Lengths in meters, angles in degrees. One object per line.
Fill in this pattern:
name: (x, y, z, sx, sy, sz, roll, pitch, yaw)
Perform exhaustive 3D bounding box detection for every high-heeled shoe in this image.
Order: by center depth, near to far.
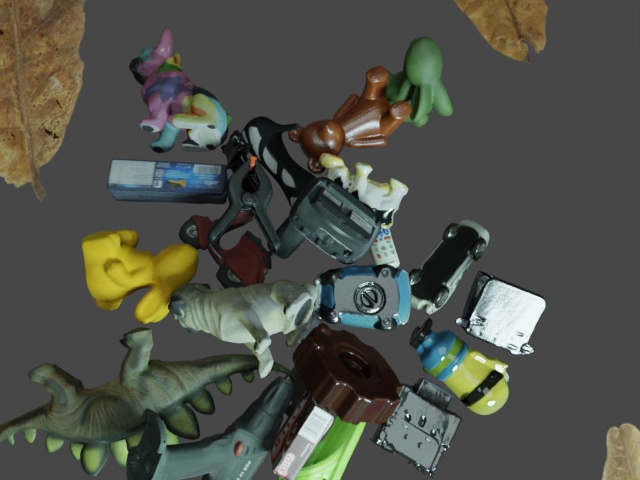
high-heeled shoe: (-0.073, -0.107, 0.989, 0.086, 0.145, 0.248, -19, 100, -51)

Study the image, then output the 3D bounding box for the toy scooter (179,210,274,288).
toy scooter: (-0.144, 0.007, 0.935, 0.135, 0.075, 0.184, -40, 76, -17)

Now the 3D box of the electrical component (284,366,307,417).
electrical component: (-0.026, 0.254, 0.885, 0.078, 0.045, 0.102, 28, 67, 33)

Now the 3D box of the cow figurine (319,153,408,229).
cow figurine: (0.065, -0.088, 0.956, 0.167, 0.068, 0.098, 24, 96, 6)

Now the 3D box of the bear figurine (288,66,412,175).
bear figurine: (0.048, -0.215, 0.992, 0.196, 0.132, 0.120, -24, 76, -18)

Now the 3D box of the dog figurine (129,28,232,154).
dog figurine: (-0.258, -0.280, 0.992, 0.192, 0.108, 0.219, -3, 70, 3)

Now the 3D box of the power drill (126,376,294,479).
power drill: (-0.160, 0.289, 0.779, 0.086, 0.207, 0.232, 33, 102, 44)

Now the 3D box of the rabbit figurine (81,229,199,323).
rabbit figurine: (-0.285, 0.054, 0.878, 0.173, 0.122, 0.162, -6, 81, -3)

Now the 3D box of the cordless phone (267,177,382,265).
cordless phone: (-0.001, -0.003, 0.912, 0.146, 0.184, 0.089, 38, 38, -9)

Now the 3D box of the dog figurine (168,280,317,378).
dog figurine: (-0.121, 0.096, 0.846, 0.191, 0.121, 0.172, 30, 44, 23)

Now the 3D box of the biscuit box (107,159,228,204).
biscuit box: (-0.267, -0.103, 0.961, 0.203, 0.062, 0.059, 3, 72, -5)

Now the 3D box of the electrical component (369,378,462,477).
electrical component: (0.160, 0.297, 0.879, 0.115, 0.058, 0.134, 29, 73, 2)

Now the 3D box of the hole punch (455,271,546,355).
hole punch: (0.314, 0.122, 0.941, 0.142, 0.092, 0.115, 22, 102, -1)

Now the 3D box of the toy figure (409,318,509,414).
toy figure: (0.230, 0.214, 0.899, 0.180, 0.082, 0.089, 36, 70, 5)

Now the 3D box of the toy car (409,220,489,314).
toy car: (0.225, 0.046, 0.958, 0.074, 0.056, 0.202, 34, 73, 28)

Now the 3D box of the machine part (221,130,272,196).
machine part: (-0.136, -0.125, 0.979, 0.039, 0.084, 0.139, -24, 87, -40)

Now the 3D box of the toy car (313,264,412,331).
toy car: (0.068, 0.097, 0.908, 0.162, 0.103, 0.109, -1, 83, -1)

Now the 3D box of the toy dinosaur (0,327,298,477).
toy dinosaur: (-0.277, 0.241, 0.840, 0.472, 0.105, 0.198, -19, 84, -9)

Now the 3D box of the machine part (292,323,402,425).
machine part: (0.046, 0.207, 0.836, 0.179, 0.179, 0.056, 36, 108, 6)

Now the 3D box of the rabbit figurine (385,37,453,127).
rabbit figurine: (0.176, -0.292, 1.001, 0.121, 0.170, 0.159, -15, 74, -9)
